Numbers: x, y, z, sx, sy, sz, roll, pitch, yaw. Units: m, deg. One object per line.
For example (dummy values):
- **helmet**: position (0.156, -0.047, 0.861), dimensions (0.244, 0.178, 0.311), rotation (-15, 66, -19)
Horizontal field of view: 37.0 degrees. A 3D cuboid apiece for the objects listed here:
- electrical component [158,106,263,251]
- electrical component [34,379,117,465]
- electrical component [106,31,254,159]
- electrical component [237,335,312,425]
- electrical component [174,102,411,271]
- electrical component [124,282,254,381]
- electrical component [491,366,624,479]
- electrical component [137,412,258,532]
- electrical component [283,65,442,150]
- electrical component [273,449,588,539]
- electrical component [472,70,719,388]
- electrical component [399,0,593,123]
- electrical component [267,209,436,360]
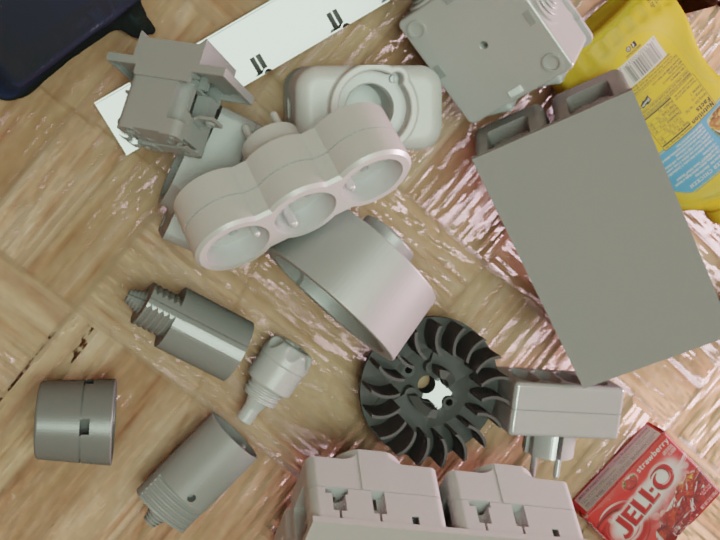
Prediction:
- **electrical component**: position (-0.091, -0.055, 0.684), dimensions (0.056, 0.050, 0.089), rotation (24, 93, -17)
- **electrical component**: position (-0.181, 0.096, 0.687), dimensions (0.047, 0.055, 0.055), rotation (3, 99, -10)
- **electrical component**: position (-0.111, -0.102, 0.639), dimensions (0.081, 0.042, 0.063), rotation (12, 78, 22)
- **electrical component**: position (-0.061, 0.076, 0.722), dimensions (0.035, 0.035, 0.061), rotation (34, 92, -17)
- **electrical component**: position (-0.047, -0.062, 0.639), dimensions (0.138, 0.052, 0.073), rotation (-26, 65, -2)
- **electrical component**: position (-0.114, 0.035, 0.697), dimensions (0.081, 0.043, 0.043), rotation (29, 92, -17)
- **electrical component**: position (0.137, 0.113, 0.770), dimensions (0.083, 0.047, 0.075), rotation (5, 98, -14)
- **electrical component**: position (-0.112, 0.139, 0.716), dimensions (0.081, 0.043, 0.043), rotation (-45, 106, -3)
- **electrical component**: position (0.002, -0.104, 0.694), dimensions (0.095, 0.059, 0.053), rotation (-3, 100, -13)
- **electrical component**: position (0.042, 0.183, 0.728), dimensions (0.186, 0.060, 0.105), rotation (9, 130, -15)
- **electrical component**: position (0.161, -0.026, 0.719), dimensions (0.105, 0.060, 0.186), rotation (-23, 112, 16)
- **electrical component**: position (0.085, -0.153, 0.687), dimensions (0.100, 0.048, 0.099), rotation (-26, 110, 38)
- **electrical component**: position (0.000, 0.000, 0.689), dimensions (0.108, 0.108, 0.060), rotation (44, 82, -16)
